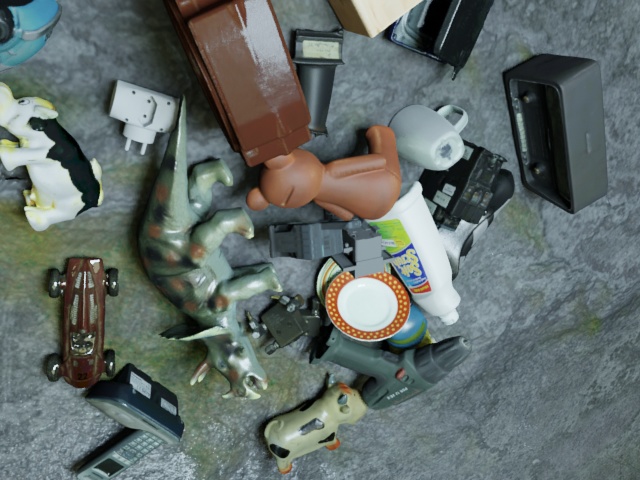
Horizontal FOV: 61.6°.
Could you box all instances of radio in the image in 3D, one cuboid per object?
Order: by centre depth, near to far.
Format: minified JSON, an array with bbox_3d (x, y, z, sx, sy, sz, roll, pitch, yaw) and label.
[{"bbox_3d":[0.365,-0.165,0.830,0.073,0.131,0.229,-28,123,-7],"label":"radio"}]

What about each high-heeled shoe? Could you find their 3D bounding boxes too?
[{"bbox_3d":[0.231,-0.017,0.909,0.086,0.145,0.248,39,129,1],"label":"high-heeled shoe"}]

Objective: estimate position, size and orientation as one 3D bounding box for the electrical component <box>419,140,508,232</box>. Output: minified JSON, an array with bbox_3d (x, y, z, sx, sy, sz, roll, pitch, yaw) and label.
[{"bbox_3d":[0.206,-0.084,0.815,0.058,0.115,0.134,17,108,-24],"label":"electrical component"}]

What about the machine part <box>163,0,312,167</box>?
[{"bbox_3d":[-0.094,-0.194,0.579,0.087,0.201,0.201,-27,123,-6],"label":"machine part"}]

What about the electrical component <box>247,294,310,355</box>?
[{"bbox_3d":[-0.064,0.126,0.834,0.102,0.078,0.045,-32,169,24],"label":"electrical component"}]

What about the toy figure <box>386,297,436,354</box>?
[{"bbox_3d":[0.150,0.166,0.943,0.089,0.082,0.180,-27,129,6],"label":"toy figure"}]

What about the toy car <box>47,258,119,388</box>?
[{"bbox_3d":[-0.323,0.118,0.734,0.089,0.053,0.202,4,115,-21],"label":"toy car"}]

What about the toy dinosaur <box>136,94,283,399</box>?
[{"bbox_3d":[-0.169,0.027,0.719,0.192,0.131,0.404,-26,115,-6],"label":"toy dinosaur"}]

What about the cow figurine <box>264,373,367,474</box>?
[{"bbox_3d":[-0.007,0.318,0.955,0.195,0.086,0.127,-21,128,-11],"label":"cow figurine"}]

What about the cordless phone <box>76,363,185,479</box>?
[{"bbox_3d":[-0.315,0.289,0.809,0.184,0.089,0.146,-37,124,4],"label":"cordless phone"}]

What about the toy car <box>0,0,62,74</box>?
[{"bbox_3d":[-0.348,-0.212,0.525,0.161,0.109,0.102,15,128,-19],"label":"toy car"}]

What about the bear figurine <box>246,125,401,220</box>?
[{"bbox_3d":[0.004,-0.089,0.715,0.196,0.132,0.120,8,135,-17],"label":"bear figurine"}]

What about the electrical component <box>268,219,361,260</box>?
[{"bbox_3d":[-0.001,-0.002,0.706,0.075,0.119,0.047,-14,102,-56],"label":"electrical component"}]

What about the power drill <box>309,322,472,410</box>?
[{"bbox_3d":[0.100,0.183,0.873,0.207,0.086,0.232,23,133,-13],"label":"power drill"}]

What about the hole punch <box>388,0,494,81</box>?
[{"bbox_3d":[0.163,-0.297,0.716,0.115,0.092,0.142,-6,119,-55],"label":"hole punch"}]

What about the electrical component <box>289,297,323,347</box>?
[{"bbox_3d":[-0.027,0.135,0.875,0.063,0.021,0.093,2,116,-6],"label":"electrical component"}]

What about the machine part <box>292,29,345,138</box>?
[{"bbox_3d":[-0.005,-0.205,0.711,0.084,0.039,0.138,-12,118,-27],"label":"machine part"}]

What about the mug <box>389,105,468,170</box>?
[{"bbox_3d":[0.166,-0.147,0.770,0.109,0.107,0.080,-32,125,-2],"label":"mug"}]

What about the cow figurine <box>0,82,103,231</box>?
[{"bbox_3d":[-0.312,-0.102,0.614,0.098,0.068,0.167,-19,125,-20],"label":"cow figurine"}]
